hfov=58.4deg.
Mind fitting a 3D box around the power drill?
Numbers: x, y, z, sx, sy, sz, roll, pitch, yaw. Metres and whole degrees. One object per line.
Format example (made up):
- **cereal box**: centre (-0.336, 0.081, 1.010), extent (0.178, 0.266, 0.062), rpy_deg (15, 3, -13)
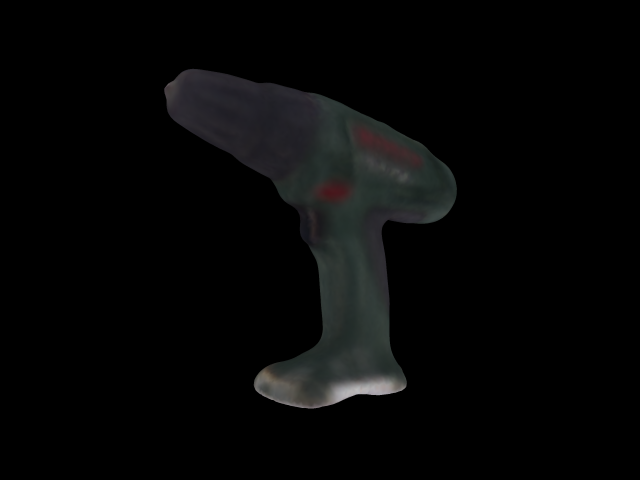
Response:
- **power drill**: centre (0.004, 0.001, 0.400), extent (0.230, 0.208, 0.075), rpy_deg (0, 0, -37)
